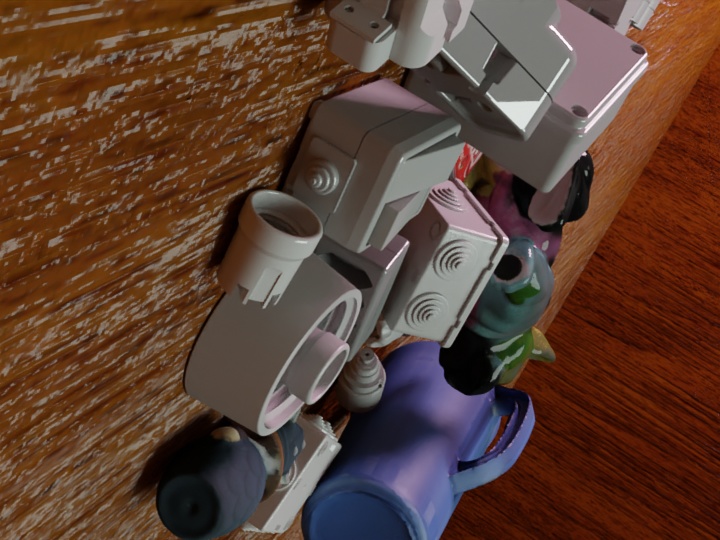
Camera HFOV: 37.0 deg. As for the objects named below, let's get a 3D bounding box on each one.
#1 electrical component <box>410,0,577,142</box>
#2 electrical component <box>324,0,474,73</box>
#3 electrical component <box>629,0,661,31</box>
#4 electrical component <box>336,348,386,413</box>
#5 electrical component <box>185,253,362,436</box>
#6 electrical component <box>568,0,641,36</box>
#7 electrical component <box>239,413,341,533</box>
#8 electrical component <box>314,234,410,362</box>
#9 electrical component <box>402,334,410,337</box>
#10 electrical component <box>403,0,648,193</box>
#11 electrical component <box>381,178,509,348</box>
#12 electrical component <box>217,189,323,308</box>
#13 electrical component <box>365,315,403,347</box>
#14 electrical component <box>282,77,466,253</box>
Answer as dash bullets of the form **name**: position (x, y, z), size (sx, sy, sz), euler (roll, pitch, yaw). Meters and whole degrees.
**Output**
- **electrical component**: position (0.061, -0.116, 0.537), size (0.095, 0.054, 0.059), euler (37, 85, -35)
- **electrical component**: position (0.021, -0.127, 0.449), size (0.078, 0.058, 0.057), euler (-47, 166, -32)
- **electrical component**: position (0.214, -0.222, 0.914), size (0.073, 0.052, 0.138), euler (-60, 166, 14)
- **electrical component**: position (0.002, 0.089, 0.906), size (0.040, 0.040, 0.078), euler (-49, 164, -29)
- **electrical component**: position (-0.041, 0.043, 0.610), size (0.108, 0.060, 0.108), euler (-52, 166, -19)
- **electrical component**: position (0.181, -0.210, 0.817), size (0.050, 0.056, 0.089), euler (-48, 164, -33)
- **electrical component**: position (-0.060, 0.151, 0.813), size (0.099, 0.048, 0.099), euler (-55, 166, -8)
- **electrical component**: position (0.000, 0.000, 0.685), size (0.075, 0.047, 0.083), euler (-50, 166, -48)
- **electrical component**: position (0.048, 0.025, 0.923), size (0.065, 0.044, 0.044), euler (-46, 164, -21)
- **electrical component**: position (0.098, -0.115, 0.637), size (0.109, 0.109, 0.056), euler (-44, 164, -43)
- **electrical component**: position (0.044, -0.011, 0.721), size (0.048, 0.099, 0.099), euler (14, 116, -28)
- **electrical component**: position (-0.045, -0.010, 0.524), size (0.046, 0.040, 0.040), euler (-59, 167, 29)
- **electrical component**: position (0.024, 0.040, 0.869), size (0.061, 0.035, 0.035), euler (-22, 143, -54)
- **electrical component**: position (0.006, -0.052, 0.556), size (0.096, 0.061, 0.061), euler (-35, 154, -57)
